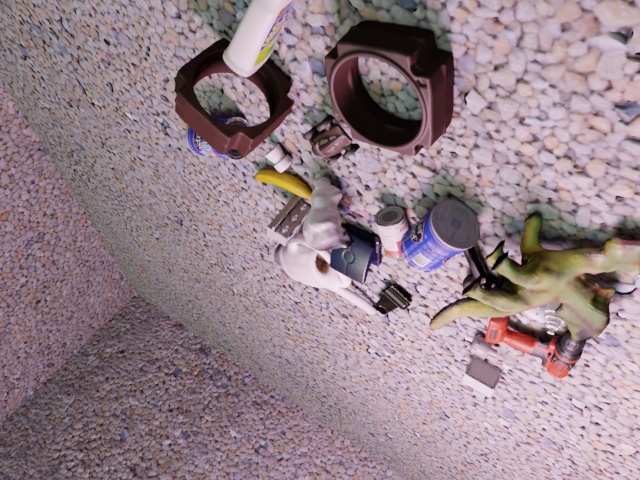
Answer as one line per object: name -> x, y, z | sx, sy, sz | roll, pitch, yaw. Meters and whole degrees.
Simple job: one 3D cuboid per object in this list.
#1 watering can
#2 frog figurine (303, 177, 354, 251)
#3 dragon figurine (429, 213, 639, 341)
watering can -> 0.006, 0.097, 1.449 | 0.224, 0.106, 0.342 | 7, -36, 47
frog figurine -> 0.004, -0.060, 1.185 | 0.122, 0.157, 0.140 | -19, 18, 15
dragon figurine -> 0.395, 0.108, 0.922 | 0.243, 0.401, 0.125 | 35, 44, 4
